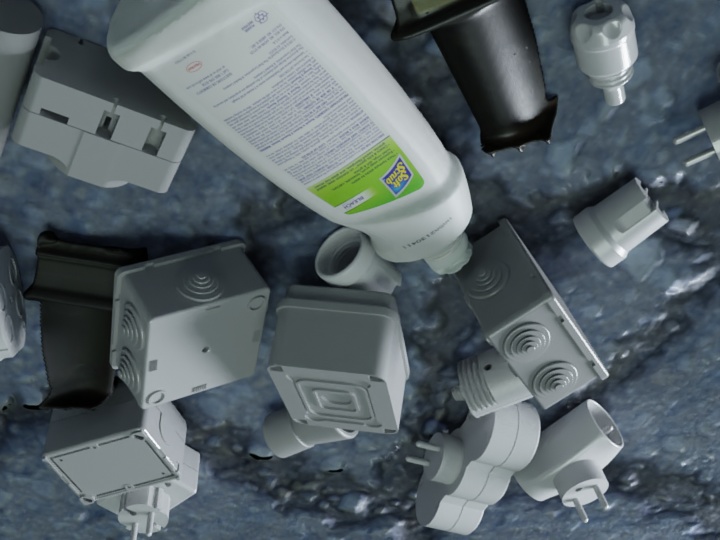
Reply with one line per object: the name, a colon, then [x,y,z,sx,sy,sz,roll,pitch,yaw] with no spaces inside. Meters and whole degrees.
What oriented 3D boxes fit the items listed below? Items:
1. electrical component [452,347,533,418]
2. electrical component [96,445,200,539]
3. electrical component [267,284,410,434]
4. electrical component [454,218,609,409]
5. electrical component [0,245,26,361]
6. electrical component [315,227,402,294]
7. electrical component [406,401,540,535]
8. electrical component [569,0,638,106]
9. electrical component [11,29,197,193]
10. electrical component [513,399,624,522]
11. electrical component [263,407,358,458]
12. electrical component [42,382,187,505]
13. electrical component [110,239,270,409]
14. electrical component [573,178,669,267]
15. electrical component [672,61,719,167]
electrical component: [0.103,0.074,0.763,0.081,0.043,0.043,-24,129,18]
electrical component: [-0.163,0.173,0.818,0.066,0.076,0.047,-35,124,26]
electrical component: [-0.011,0.060,0.707,0.078,0.057,0.113,5,154,10]
electrical component: [0.105,0.029,0.686,0.048,0.099,0.099,-34,126,9]
electrical component: [-0.245,0.022,0.677,0.051,0.080,0.080,-6,132,-4]
electrical component: [0.000,0.000,0.694,0.040,0.040,0.046,-30,132,22]
electrical component: [0.072,0.146,0.820,0.074,0.052,0.138,16,129,-16]
electrical component: [0.137,-0.118,0.597,0.035,0.035,0.061,-15,133,11]
electrical component: [-0.142,-0.085,0.603,0.089,0.050,0.055,19,128,-19]
electrical component: [0.161,0.150,0.805,0.077,0.079,0.044,-40,136,21]
electrical component: [-0.039,0.113,0.795,0.065,0.044,0.044,-25,128,25]
electrical component: [-0.182,0.122,0.781,0.096,0.061,0.061,-17,131,12]
electrical component: [-0.109,0.036,0.691,0.100,0.048,0.099,-15,139,-30]
electrical component: [0.164,-0.031,0.675,0.046,0.040,0.040,-38,123,21]
electrical component: [0.223,-0.084,0.624,0.079,0.044,0.077,-24,129,18]
